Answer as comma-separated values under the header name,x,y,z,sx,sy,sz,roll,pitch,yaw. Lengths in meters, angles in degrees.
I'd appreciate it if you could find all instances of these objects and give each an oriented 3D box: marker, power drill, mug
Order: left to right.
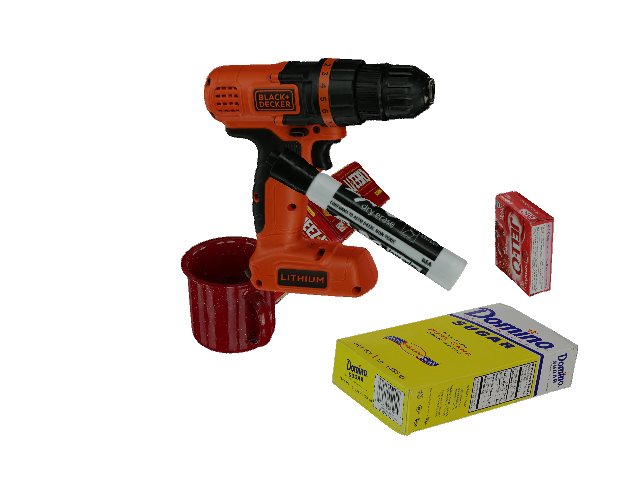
name,x,y,z,sx,sy,sz,roll,pitch,yaw
mug,-0.078,0.058,1.011,0.093,0.081,0.117,-19,35,-29
power drill,0.003,-0.051,0.846,0.185,0.188,0.057,3,19,22
marker,0.023,-0.013,0.573,0.121,0.020,0.020,33,3,5

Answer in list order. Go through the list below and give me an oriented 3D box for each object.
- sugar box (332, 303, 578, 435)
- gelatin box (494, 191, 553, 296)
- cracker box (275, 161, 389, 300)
name,x,y,z,sx,sy,sz,roll,pitch,yaw
sugar box,0.107,0.096,0.841,0.175,0.048,0.093,-12,28,-33
gelatin box,0.213,0.002,1.122,0.030,0.089,0.073,-14,30,-16
cracker box,-0.036,0.012,1.259,0.214,0.072,0.164,-43,-1,29
